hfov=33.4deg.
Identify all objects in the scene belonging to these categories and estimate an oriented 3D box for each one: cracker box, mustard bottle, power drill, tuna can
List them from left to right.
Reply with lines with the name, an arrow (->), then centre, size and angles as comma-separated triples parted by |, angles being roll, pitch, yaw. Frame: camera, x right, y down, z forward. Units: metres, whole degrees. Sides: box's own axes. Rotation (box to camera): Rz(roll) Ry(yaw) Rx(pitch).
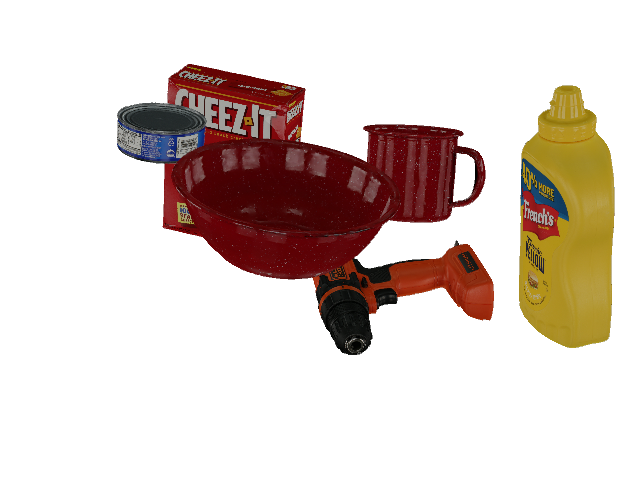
tuna can -> -0.154, -0.104, 1.034 | 0.086, 0.034, 0.086 | 6, 24, -3
cracker box -> -0.115, -0.102, 1.372 | 0.164, 0.214, 0.072 | 14, 29, 14
power drill -> 0.089, 0.059, 1.163 | 0.187, 0.057, 0.184 | -4, 28, -8
mustard bottle -> 0.183, -0.022, 0.797 | 0.058, 0.192, 0.096 | -10, 27, -10

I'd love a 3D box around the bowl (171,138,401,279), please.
bowl -> -0.026, -0.018, 0.756 | 0.162, 0.055, 0.162 | 6, 26, -3

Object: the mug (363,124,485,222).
mug -> 0.095, -0.061, 0.987 | 0.117, 0.081, 0.093 | 7, 12, 20
